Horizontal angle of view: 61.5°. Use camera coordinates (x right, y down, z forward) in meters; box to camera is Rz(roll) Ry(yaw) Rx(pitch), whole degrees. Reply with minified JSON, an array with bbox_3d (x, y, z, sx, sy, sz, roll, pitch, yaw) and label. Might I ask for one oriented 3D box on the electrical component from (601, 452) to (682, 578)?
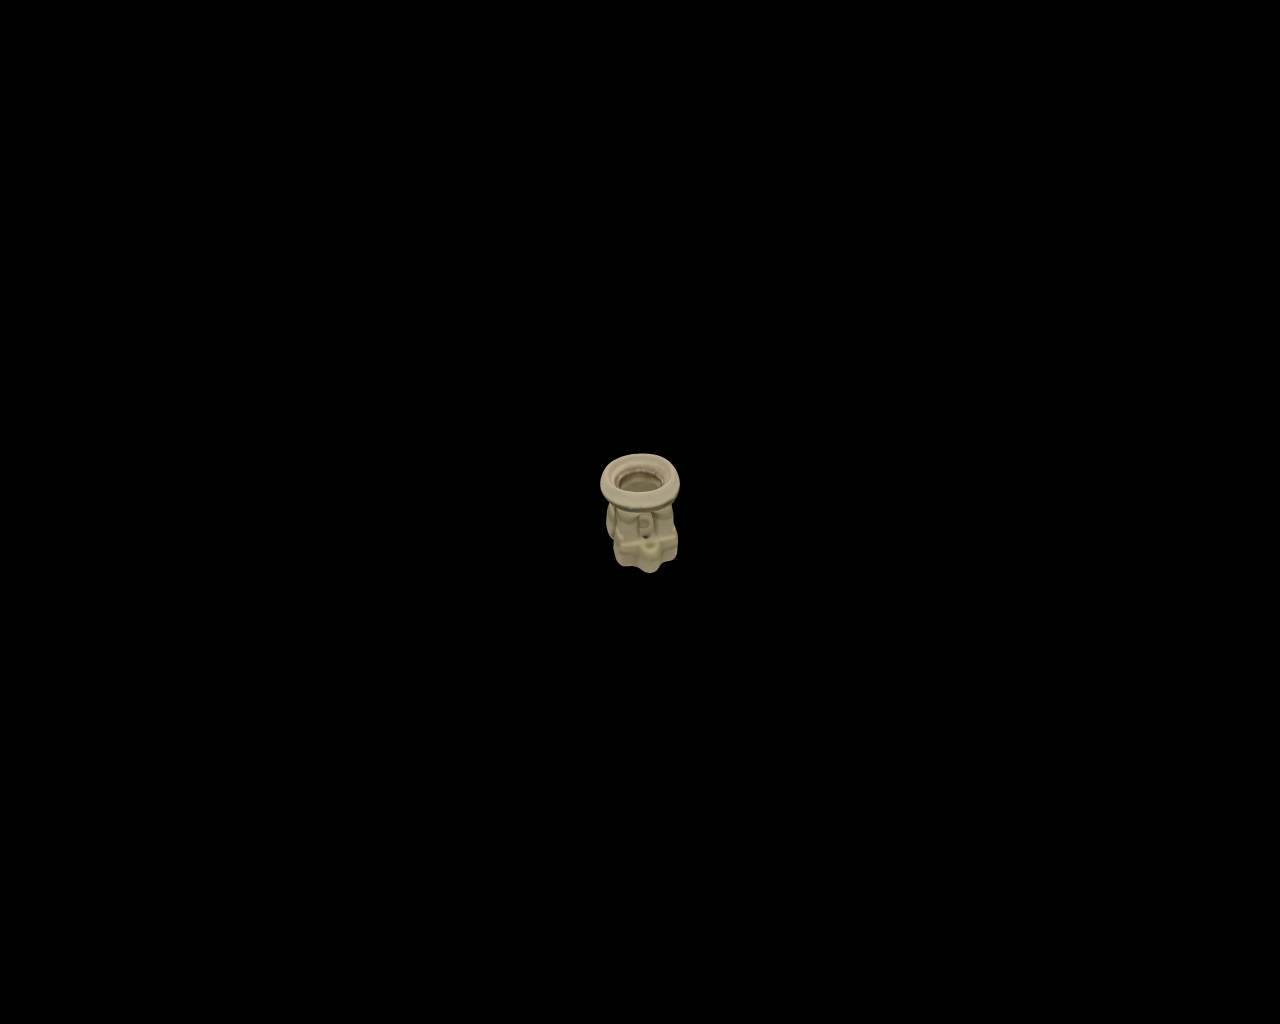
[{"bbox_3d":[0.001,-0.003,0.650,0.048,0.055,0.066,-8,40,-10],"label":"electrical component"}]
